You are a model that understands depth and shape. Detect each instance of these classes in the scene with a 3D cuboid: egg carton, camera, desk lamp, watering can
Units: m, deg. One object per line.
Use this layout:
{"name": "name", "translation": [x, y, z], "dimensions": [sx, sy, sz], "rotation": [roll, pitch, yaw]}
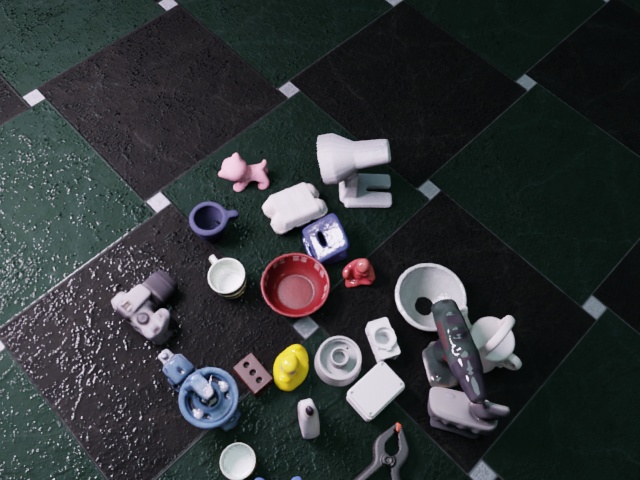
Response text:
{"name": "egg carton", "translation": [-0.063, -0.079, 1.438], "dimensions": [0.150, 0.069, 0.107], "rotation": [-24, 68, -14]}
{"name": "camera", "translation": [-0.378, 0.141, 1.296], "dimensions": [0.143, 0.101, 0.137], "rotation": [36, 67, 13]}
{"name": "desk lamp", "translation": [0.089, -0.176, 1.413], "dimensions": [0.203, 0.213, 0.118], "rotation": [0, 64, -3]}
{"name": "watering can", "translation": [0.364, 0.217, 1.249], "dimensions": [0.172, 0.194, 0.101], "rotation": [20, 65, 7]}

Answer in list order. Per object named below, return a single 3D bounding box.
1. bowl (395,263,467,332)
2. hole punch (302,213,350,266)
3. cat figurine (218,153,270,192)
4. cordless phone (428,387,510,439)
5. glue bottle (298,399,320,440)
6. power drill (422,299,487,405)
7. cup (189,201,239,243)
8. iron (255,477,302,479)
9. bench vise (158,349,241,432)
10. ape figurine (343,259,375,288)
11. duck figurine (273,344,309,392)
{"name": "bowl", "translation": [0.253, 0.143, 1.345], "dimensions": [0.167, 0.075, 0.167], "rotation": [1, 64, -3]}
{"name": "hole punch", "translation": [0.013, 0.005, 1.389], "dimensions": [0.101, 0.091, 0.108], "rotation": [-19, 67, -12]}
{"name": "cat figurine", "translation": [-0.193, -0.178, 1.452], "dimensions": [0.128, 0.118, 0.067], "rotation": [-10, 65, -8]}
{"name": "cordless phone", "translation": [0.307, 0.346, 1.189], "dimensions": [0.147, 0.185, 0.094], "rotation": [11, 64, 3]}
{"name": "glue bottle", "translation": [-0.023, 0.359, 1.170], "dimensions": [0.037, 0.173, 0.078], "rotation": [-13, 65, -9]}
{"name": "power drill", "translation": [0.283, 0.251, 1.220], "dimensions": [0.075, 0.208, 0.229], "rotation": [-9, 65, -7]}
{"name": "cup", "translation": [-0.252, -0.037, 1.392], "dimensions": [0.118, 0.095, 0.091], "rotation": [-14, 66, -10]}
{"name": "iron", "translation": [-0.079, 0.582, 1.076], "dimensions": [0.118, 0.141, 0.258], "rotation": [-1, 64, -3]}
{"name": "bench vise", "translation": [-0.259, 0.301, 1.159], "dimensions": [0.207, 0.220, 0.121], "rotation": [22, 65, 8]}
{"name": "ape figurine", "translation": [0.097, 0.072, 1.361], "dimensions": [0.077, 0.092, 0.076], "rotation": [29, 66, 11]}
{"name": "duck figurine", "translation": [-0.063, 0.274, 1.257], "dimensions": [0.077, 0.086, 0.105], "rotation": [21, 65, 7]}
